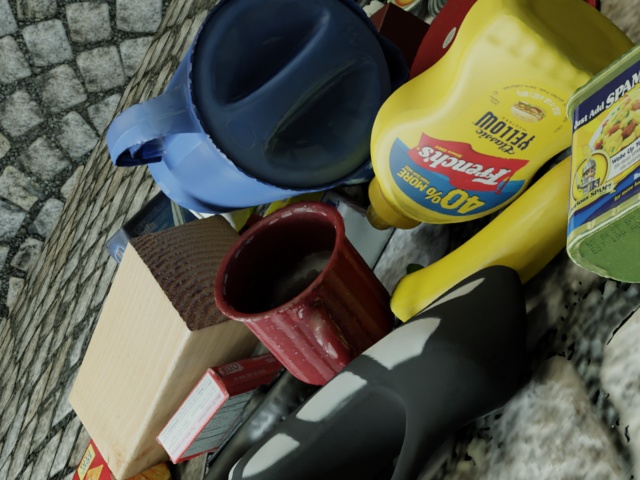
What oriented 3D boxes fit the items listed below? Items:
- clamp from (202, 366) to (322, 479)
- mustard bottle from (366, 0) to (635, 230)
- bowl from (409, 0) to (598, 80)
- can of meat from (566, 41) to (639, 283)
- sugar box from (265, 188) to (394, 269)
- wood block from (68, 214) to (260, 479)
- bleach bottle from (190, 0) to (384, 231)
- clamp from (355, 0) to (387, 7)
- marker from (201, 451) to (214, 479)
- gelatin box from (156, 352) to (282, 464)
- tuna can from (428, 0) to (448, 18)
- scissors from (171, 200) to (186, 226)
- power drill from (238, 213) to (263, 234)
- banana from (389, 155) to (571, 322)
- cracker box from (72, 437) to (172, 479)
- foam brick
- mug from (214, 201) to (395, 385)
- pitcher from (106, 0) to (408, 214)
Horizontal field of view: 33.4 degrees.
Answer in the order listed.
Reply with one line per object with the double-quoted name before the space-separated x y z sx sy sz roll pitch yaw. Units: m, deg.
"clamp" -0.037 0.125 0.758 0.210 0.036 0.164 -53 1 7
"mustard bottle" 0.084 -0.060 0.607 0.192 0.096 0.058 -44 29 46
"bowl" 0.105 -0.117 0.692 0.162 0.055 0.162 -52 22 30
"can of meat" 0.152 -0.038 0.461 0.102 0.057 0.084 -40 32 51
"sugar box" -0.006 0.001 0.849 0.093 0.048 0.176 -62 18 5
"wood block" -0.119 0.088 0.843 0.091 0.090 0.206 51 136 23
"bleach bottle" -0.022 -0.118 0.940 0.250 0.068 0.102 -50 -4 -12
"clamp" 0.030 -0.229 1.062 0.172 0.039 0.120 -31 42 53
"marker" -0.090 0.211 0.842 0.020 0.020 0.121 -46 26 43
"gelatin box" -0.075 0.128 0.826 0.030 0.073 0.089 50 122 23
"tuna can" 0.118 -0.195 0.789 0.086 0.033 0.086 -52 22 31
"scissors" -0.092 0.060 0.908 0.096 0.016 0.202 -5 92 52
"power drill" -0.110 0.059 1.029 0.188 0.057 0.184 -31 37 58
"banana" 0.088 0.009 0.599 0.198 0.037 0.069 -35 34 55
"cracker box" -0.189 0.276 0.931 0.164 0.072 0.214 -64 18 10
"foam brick" 0.053 -0.150 0.878 0.078 0.051 0.053 -25 42 62
"mug" -0.001 0.042 0.655 0.093 0.081 0.117 -39 35 0
"pitcher" -0.061 -0.082 0.746 0.145 0.149 0.243 -64 15 -14
